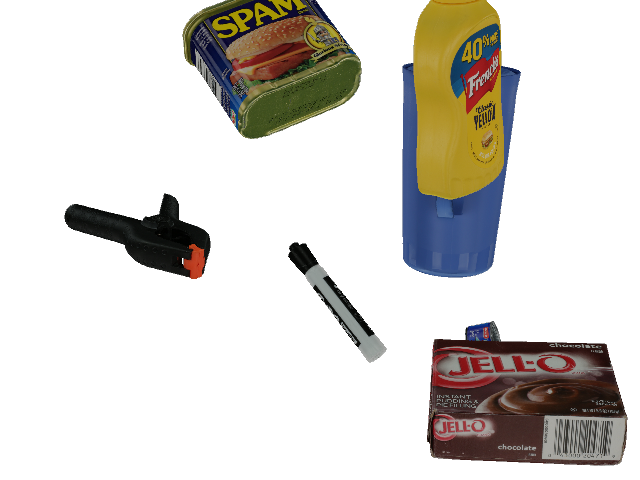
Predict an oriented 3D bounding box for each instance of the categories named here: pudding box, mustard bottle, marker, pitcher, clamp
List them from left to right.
[{"bbox_3d":[-0.152,-0.008,1.023,0.120,0.039,0.172,-21,35,-40],"label":"clamp"},{"bbox_3d":[0.012,0.049,0.892,0.020,0.121,0.020,-34,-18,-13],"label":"marker"},{"bbox_3d":[0.153,-0.082,1.231,0.149,0.243,0.145,-9,19,-33],"label":"pitcher"},{"bbox_3d":[0.114,-0.137,0.876,0.058,0.192,0.096,16,33,37],"label":"mustard bottle"},{"bbox_3d":[0.123,0.096,0.651,0.113,0.039,0.090,3,24,6],"label":"pudding box"}]

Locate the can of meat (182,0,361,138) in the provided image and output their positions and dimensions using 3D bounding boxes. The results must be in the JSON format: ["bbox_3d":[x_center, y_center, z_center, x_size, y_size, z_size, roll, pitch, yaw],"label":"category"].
[{"bbox_3d":[-0.033,-0.128,0.752,0.102,0.084,0.057,-25,-26,-18],"label":"can of meat"}]

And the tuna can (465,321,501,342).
[{"bbox_3d":[0.198,0.141,1.267,0.034,0.086,0.086,-12,-3,14],"label":"tuna can"}]
